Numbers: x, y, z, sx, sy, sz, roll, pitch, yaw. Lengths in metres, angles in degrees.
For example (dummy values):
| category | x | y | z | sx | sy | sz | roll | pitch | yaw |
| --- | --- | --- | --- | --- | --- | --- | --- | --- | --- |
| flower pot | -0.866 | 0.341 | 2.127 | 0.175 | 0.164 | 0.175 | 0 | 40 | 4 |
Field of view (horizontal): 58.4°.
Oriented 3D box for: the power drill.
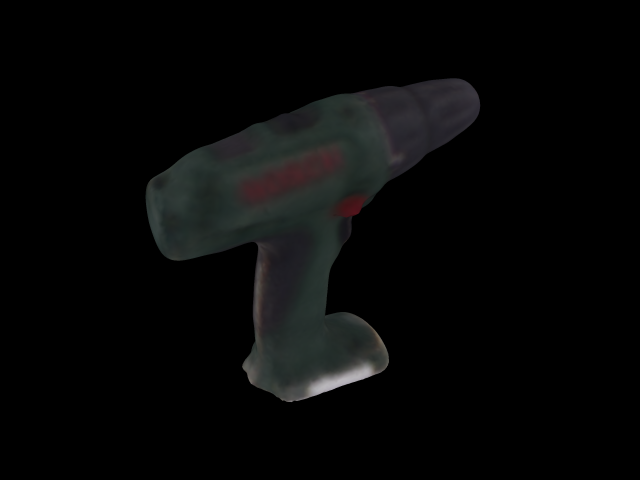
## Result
| category | x | y | z | sx | sy | sz | roll | pitch | yaw |
| --- | --- | --- | --- | --- | --- | --- | --- | --- | --- |
| power drill | 0.004 | 0.001 | 0.400 | 0.230 | 0.208 | 0.075 | -13 | 32 | -22 |
